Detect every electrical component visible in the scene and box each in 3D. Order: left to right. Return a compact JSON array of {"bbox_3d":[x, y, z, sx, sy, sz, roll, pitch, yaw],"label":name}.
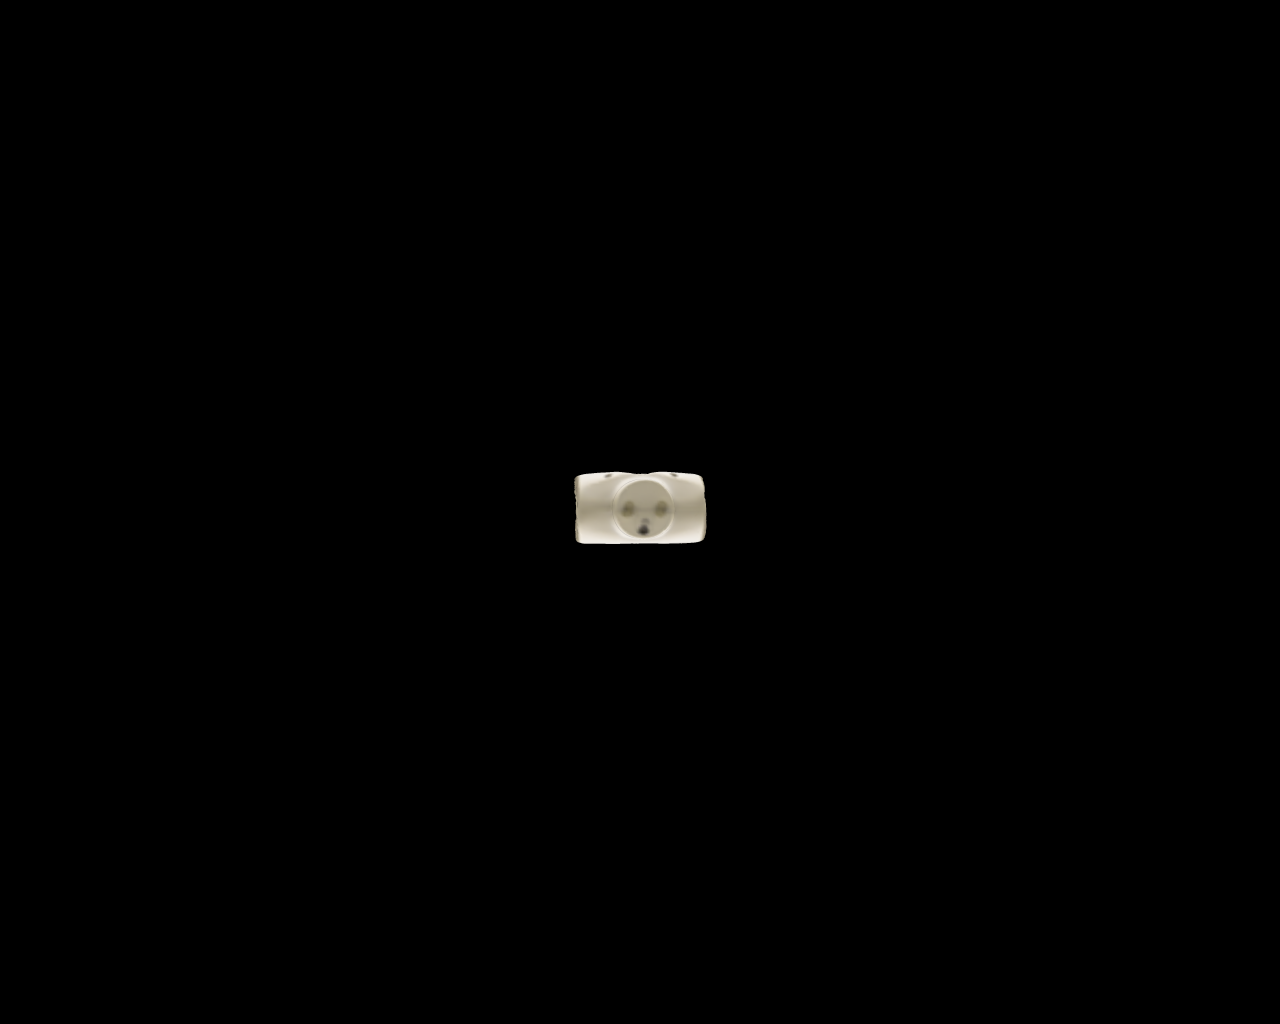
[{"bbox_3d":[0.001,-0.003,0.650,0.077,0.043,0.079,0,0,-4],"label":"electrical component"}]
